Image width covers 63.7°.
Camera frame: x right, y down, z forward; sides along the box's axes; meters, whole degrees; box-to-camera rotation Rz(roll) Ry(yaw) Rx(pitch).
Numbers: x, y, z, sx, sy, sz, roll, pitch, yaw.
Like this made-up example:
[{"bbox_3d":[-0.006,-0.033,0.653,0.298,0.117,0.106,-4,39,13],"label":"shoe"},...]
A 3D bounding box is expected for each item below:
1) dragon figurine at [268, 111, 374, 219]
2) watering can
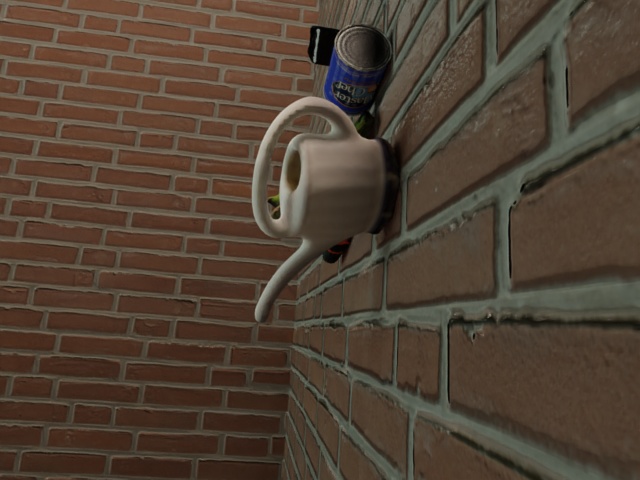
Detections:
[{"bbox_3d":[0.016,-0.148,0.984,0.122,0.241,0.413,33,10,-1],"label":"dragon figurine"},{"bbox_3d":[0.002,-0.039,0.784,0.225,0.342,0.105,-2,21,-23],"label":"watering can"}]
